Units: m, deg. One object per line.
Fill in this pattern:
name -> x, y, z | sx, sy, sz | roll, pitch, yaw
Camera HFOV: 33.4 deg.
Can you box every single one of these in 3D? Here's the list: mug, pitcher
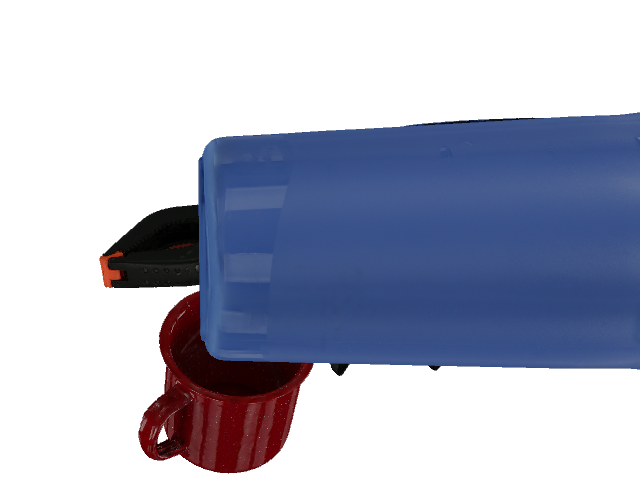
mug -> -0.062, 0.094, 0.648 | 0.093, 0.081, 0.117 | 35, 47, 24
pitcher -> 0.061, -0.004, 0.536 | 0.242, 0.145, 0.149 | -1, -6, -7

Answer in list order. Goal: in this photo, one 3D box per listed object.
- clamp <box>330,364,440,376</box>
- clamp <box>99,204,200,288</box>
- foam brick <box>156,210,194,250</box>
clamp -> 0.077, 0.084, 1.194 | 0.120, 0.171, 0.039 | 7, -43, 0
clamp -> -0.084, -0.012, 0.880 | 0.209, 0.036, 0.165 | -16, 35, -19
foam brick -> -0.138, 0.001, 1.142 | 0.078, 0.051, 0.053 | 0, 25, -10
